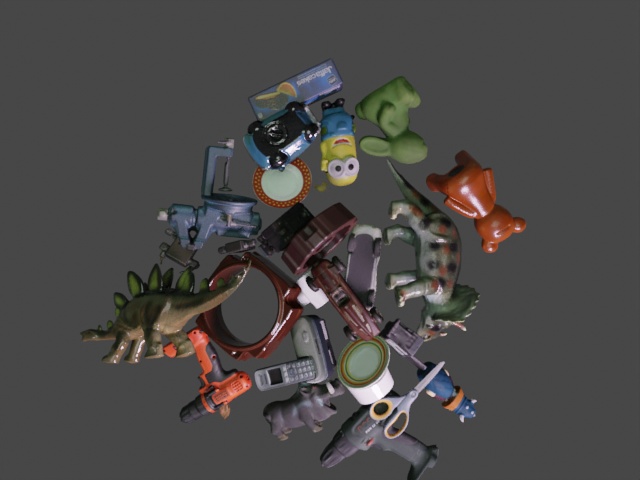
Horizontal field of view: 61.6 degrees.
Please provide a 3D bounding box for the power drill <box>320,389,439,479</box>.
[{"bbox_3d":[0.142,0.463,1.200,0.207,0.086,0.232,37,91,7],"label":"power drill"}]

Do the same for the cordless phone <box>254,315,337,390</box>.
[{"bbox_3d":[-0.066,0.250,1.186,0.184,0.088,0.146,-17,82,11],"label":"cordless phone"}]

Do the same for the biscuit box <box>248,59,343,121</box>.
[{"bbox_3d":[-0.051,-0.317,1.163,0.203,0.059,0.062,-25,92,3],"label":"biscuit box"}]

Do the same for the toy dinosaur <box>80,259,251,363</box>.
[{"bbox_3d":[-0.334,0.152,1.135,0.472,0.105,0.198,-13,76,23],"label":"toy dinosaur"}]

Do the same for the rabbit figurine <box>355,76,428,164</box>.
[{"bbox_3d":[0.154,-0.233,1.130,0.159,0.121,0.170,-26,89,10],"label":"rabbit figurine"}]

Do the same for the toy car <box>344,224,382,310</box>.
[{"bbox_3d":[0.092,0.066,1.183,0.074,0.056,0.201,8,97,8],"label":"toy car"}]

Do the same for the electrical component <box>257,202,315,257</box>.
[{"bbox_3d":[-0.073,-0.019,1.155,0.134,0.115,0.058,-41,87,4],"label":"electrical component"}]

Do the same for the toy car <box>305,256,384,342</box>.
[{"bbox_3d":[0.053,0.128,1.142,0.089,0.053,0.202,-36,90,10],"label":"toy car"}]

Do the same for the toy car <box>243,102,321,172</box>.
[{"bbox_3d":[-0.077,-0.215,1.147,0.162,0.103,0.109,-36,82,-2],"label":"toy car"}]

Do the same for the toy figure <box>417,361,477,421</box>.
[{"bbox_3d":[0.283,0.335,1.192,0.064,0.058,0.154,-44,95,9],"label":"toy figure"}]

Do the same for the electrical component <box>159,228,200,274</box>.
[{"bbox_3d":[-0.314,0.029,1.206,0.102,0.045,0.078,24,66,-2],"label":"electrical component"}]

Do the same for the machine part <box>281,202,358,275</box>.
[{"bbox_3d":[-0.002,-0.003,1.123,0.179,0.179,0.056,-43,81,4],"label":"machine part"}]

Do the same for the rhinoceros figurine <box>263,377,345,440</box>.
[{"bbox_3d":[-0.032,0.371,1.203,0.190,0.073,0.112,-24,81,5],"label":"rhinoceros figurine"}]

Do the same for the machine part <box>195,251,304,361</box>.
[{"bbox_3d":[-0.155,0.141,1.157,0.202,0.087,0.201,38,95,18],"label":"machine part"}]

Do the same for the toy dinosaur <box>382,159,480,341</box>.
[{"bbox_3d":[0.238,0.024,1.151,0.192,0.131,0.404,-1,89,-10],"label":"toy dinosaur"}]

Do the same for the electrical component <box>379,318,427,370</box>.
[{"bbox_3d":[0.192,0.228,1.174,0.119,0.075,0.048,38,72,3],"label":"electrical component"}]

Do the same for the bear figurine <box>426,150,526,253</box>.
[{"bbox_3d":[0.338,-0.080,1.150,0.120,0.132,0.195,-40,109,5],"label":"bear figurine"}]

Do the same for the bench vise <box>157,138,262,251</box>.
[{"bbox_3d":[-0.229,-0.099,1.146,0.224,0.129,0.240,8,101,-2],"label":"bench vise"}]

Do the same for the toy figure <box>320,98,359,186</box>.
[{"bbox_3d":[0.042,-0.207,1.158,0.082,0.089,0.180,-11,84,17],"label":"toy figure"}]

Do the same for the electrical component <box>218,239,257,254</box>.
[{"bbox_3d":[-0.170,0.014,1.156,0.094,0.063,0.021,-15,84,25],"label":"electrical component"}]
